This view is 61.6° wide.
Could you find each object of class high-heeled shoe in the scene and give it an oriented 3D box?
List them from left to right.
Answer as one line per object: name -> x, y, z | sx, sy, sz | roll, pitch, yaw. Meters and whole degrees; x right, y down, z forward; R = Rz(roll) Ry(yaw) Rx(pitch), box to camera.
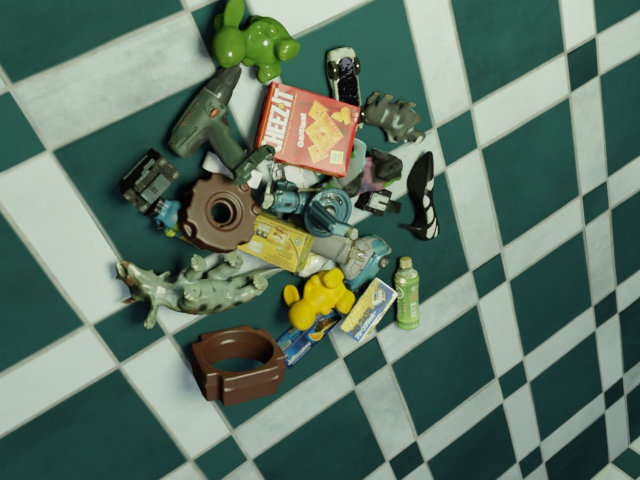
high-heeled shoe -> 0.308, -0.115, 1.486 | 0.145, 0.086, 0.248 | 6, 110, -33

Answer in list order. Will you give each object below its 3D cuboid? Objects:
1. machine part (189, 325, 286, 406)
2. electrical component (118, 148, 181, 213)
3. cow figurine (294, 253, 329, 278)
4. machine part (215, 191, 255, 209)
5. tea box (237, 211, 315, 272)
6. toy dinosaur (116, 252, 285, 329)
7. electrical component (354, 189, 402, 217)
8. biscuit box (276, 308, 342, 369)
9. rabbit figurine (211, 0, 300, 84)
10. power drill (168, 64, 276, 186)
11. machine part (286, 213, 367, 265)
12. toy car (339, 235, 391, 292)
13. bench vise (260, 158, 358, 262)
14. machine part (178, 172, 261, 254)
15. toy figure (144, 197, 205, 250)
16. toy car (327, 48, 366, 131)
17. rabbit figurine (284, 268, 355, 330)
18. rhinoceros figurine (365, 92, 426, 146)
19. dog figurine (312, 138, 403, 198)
machine part -> -0.198, 0.298, 1.292 | 0.201, 0.202, 0.087 | -8, 114, -27
electrical component -> -0.348, -0.120, 1.093 | 0.115, 0.134, 0.058 | -48, 123, -2
cow figurine -> 0.004, 0.037, 1.378 | 0.167, 0.068, 0.098 | -28, 152, -14
machine part -> -0.221, -0.097, 1.228 | 0.139, 0.039, 0.084 | 16, 104, -34
tea box -> -0.106, -0.001, 1.249 | 0.098, 0.170, 0.068 | -70, 164, 11
toy dinosaur -> -0.260, 0.118, 1.241 | 0.404, 0.131, 0.192 | 5, 150, -42
electrical component -> 0.158, -0.103, 1.425 | 0.119, 0.048, 0.074 | 9, 104, -31
biscuit box -> -0.038, 0.250, 1.446 | 0.202, 0.059, 0.062 | -43, 123, -7
rabbit figurine -> -0.148, -0.404, 1.080 | 0.170, 0.121, 0.159 | -27, 93, -45
power drill -> -0.190, -0.232, 1.117 | 0.207, 0.086, 0.232 | 44, 89, 4
machine part -> -0.003, -0.004, 1.300 | 0.243, 0.079, 0.079 | 22, 100, 9
toy car -> 0.102, 0.052, 1.419 | 0.103, 0.109, 0.161 | 28, 102, -38
bench vise -> -0.007, -0.062, 1.165 | 0.223, 0.241, 0.128 | 17, 106, -38
machine part -> -0.215, -0.058, 1.158 | 0.179, 0.056, 0.179 | 5, 81, -33
toy figure -> -0.292, -0.032, 1.183 | 0.180, 0.089, 0.082 | 34, 96, -36
toy car -> 0.061, -0.350, 1.273 | 0.073, 0.056, 0.201 | -17, 119, -15
rabbit figurine -> -0.024, 0.153, 1.360 | 0.173, 0.163, 0.121 | -48, 128, -31
rhinoceros figurine -> 0.194, -0.299, 1.354 | 0.190, 0.073, 0.112 | 17, 98, -32
dog figurine -> 0.085, -0.130, 1.327 | 0.191, 0.108, 0.219 | 24, 99, -5
